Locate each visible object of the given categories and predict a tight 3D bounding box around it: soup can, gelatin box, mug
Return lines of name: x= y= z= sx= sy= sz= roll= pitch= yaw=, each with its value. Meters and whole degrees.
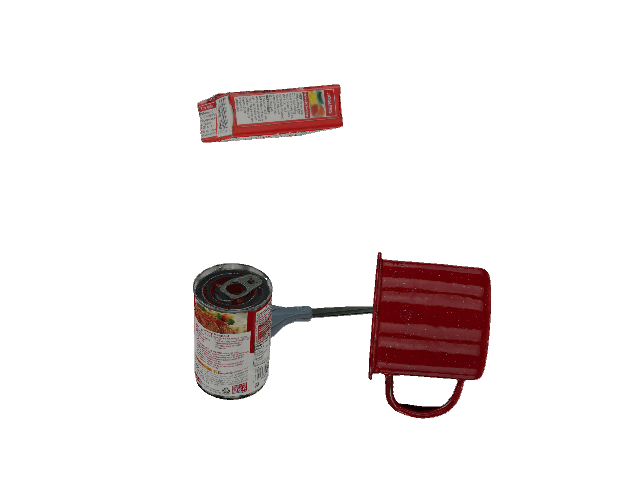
soup can: x=-0.077 y=0.080 z=0.935 sx=0.068 sy=0.102 sz=0.068 roll=3 pitch=35 yaw=-2
gelatin box: x=-0.034 y=-0.082 z=0.691 sx=0.073 sy=0.030 sz=0.089 roll=-7 pitch=5 yaw=-18
mug: x=0.077 y=0.069 z=0.769 sx=0.081 sy=0.117 sz=0.093 roll=4 pitch=-10 yaw=4

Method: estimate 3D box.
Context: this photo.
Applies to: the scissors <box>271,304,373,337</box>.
scissors: x=-0.026 y=0.091 z=1.196 sx=0.201 sy=0.016 sz=0.096 roll=4 pitch=24 yaw=-5
